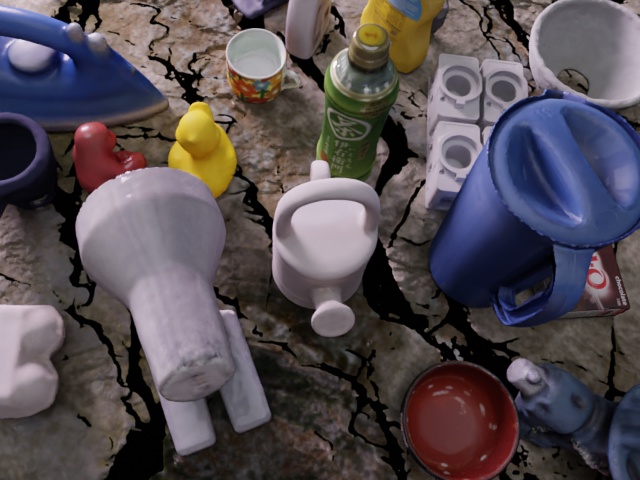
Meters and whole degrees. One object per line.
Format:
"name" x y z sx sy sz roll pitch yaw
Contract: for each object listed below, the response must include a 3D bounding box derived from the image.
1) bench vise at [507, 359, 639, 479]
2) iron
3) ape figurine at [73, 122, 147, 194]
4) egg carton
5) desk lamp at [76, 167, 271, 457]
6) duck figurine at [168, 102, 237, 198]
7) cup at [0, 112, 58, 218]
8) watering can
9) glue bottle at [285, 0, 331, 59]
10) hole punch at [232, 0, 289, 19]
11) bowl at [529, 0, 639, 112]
"bench vise" 0.267 0.172 0.487 0.207 0.220 0.121 12 68 0
"iron" -0.306 -0.203 0.627 0.258 0.141 0.118 5 68 -3
"ape figurine" -0.234 -0.092 0.617 0.077 0.092 0.076 38 71 10
"egg carton" -0.321 0.115 0.541 0.150 0.069 0.107 -1 69 -5
"desk lamp" -0.116 0.069 0.498 0.118 0.213 0.203 -20 72 -12
"duck figurine" -0.133 -0.102 0.632 0.077 0.086 0.104 1 69 -4
"cup" -0.316 -0.059 0.595 0.091 0.095 0.118 5 68 -2
"watering can" 0.007 0.002 0.545 0.101 0.194 0.172 -23 72 -13
"glue bottle" -0.010 -0.296 0.671 0.037 0.173 0.078 24 69 5
"hole punch" -0.077 -0.361 0.735 0.101 0.091 0.108 -30 74 -15
"bowl" 0.334 -0.218 0.722 0.167 0.075 0.167 2 69 -4
